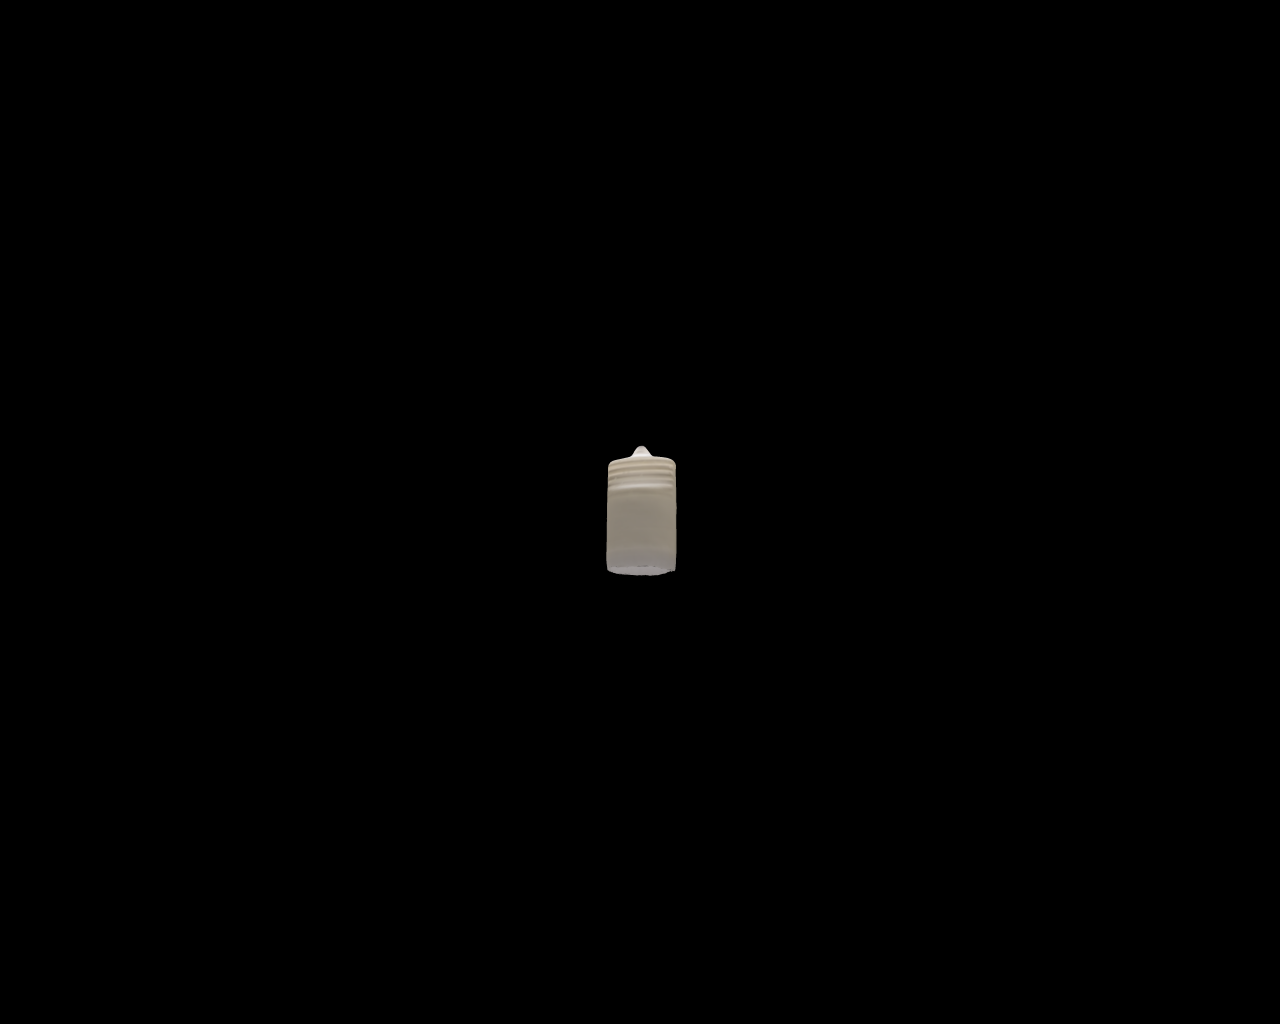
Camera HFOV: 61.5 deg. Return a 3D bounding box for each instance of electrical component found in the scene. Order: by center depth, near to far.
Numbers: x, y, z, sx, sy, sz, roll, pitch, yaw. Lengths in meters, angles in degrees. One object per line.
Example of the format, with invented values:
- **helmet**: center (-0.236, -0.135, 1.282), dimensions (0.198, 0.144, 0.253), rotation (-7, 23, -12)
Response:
- **electrical component**: center (0.001, -0.003, 0.650), dimensions (0.043, 0.081, 0.043), rotation (0, -11, 0)
